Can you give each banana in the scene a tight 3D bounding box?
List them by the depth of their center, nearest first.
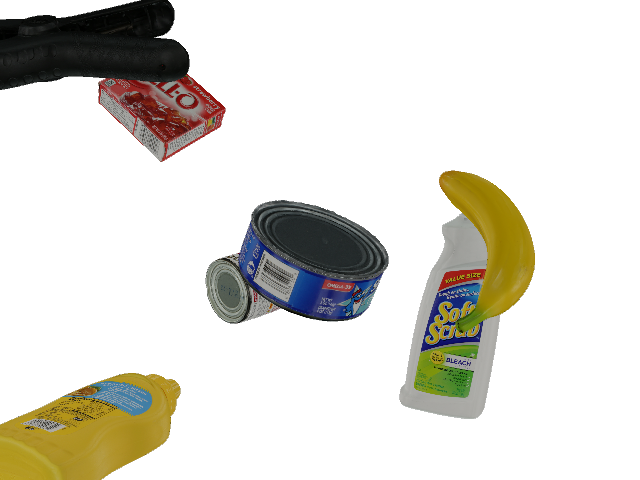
[{"bbox_3d":[0.138,-0.003,0.877,0.069,0.037,0.197,-3,38,4],"label":"banana"}]

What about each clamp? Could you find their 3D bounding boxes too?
[{"bbox_3d":[-0.163,-0.121,0.657,0.171,0.039,0.120,-1,21,-2],"label":"clamp"}]

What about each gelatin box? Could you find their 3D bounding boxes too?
[{"bbox_3d":[-0.141,-0.121,0.943,0.073,0.089,0.030,-36,-19,-34],"label":"gelatin box"}]

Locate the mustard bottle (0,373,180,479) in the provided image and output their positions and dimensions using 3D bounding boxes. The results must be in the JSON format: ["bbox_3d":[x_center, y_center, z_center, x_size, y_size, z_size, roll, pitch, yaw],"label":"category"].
[{"bbox_3d":[-0.177,0.150,0.856,0.096,0.058,0.191,6,16,30],"label":"mustard bottle"}]

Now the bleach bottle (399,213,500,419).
[{"bbox_3d":[0.155,0.073,1.220,0.103,0.251,0.068,9,14,16],"label":"bleach bottle"}]

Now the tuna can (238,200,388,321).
[{"bbox_3d":[-0.005,0.012,0.636,0.086,0.034,0.086,17,25,-8],"label":"tuna can"}]

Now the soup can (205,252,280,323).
[{"bbox_3d":[-0.057,0.040,1.076,0.102,0.068,0.069,-16,11,-43],"label":"soup can"}]
